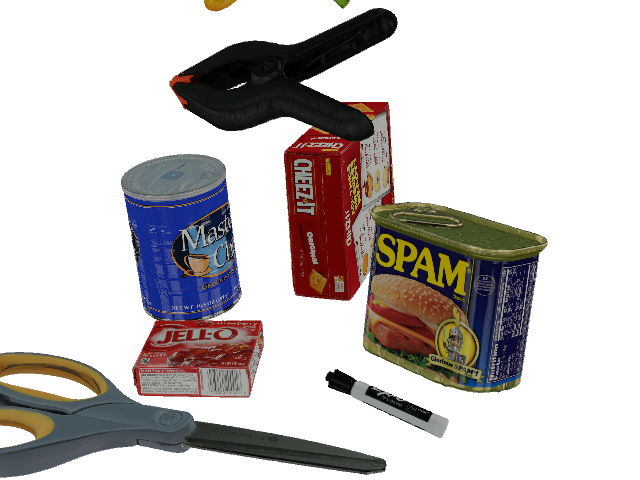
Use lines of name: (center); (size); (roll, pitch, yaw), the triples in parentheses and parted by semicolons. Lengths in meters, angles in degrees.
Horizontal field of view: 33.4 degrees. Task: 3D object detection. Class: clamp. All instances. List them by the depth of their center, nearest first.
clamp: (-0.024, -0.123, 0.778); (0.172, 0.120, 0.039); (7, -40, 25)

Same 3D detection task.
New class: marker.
marker: (0.060, 0.150, 0.989); (0.121, 0.020, 0.020); (23, 7, 17)

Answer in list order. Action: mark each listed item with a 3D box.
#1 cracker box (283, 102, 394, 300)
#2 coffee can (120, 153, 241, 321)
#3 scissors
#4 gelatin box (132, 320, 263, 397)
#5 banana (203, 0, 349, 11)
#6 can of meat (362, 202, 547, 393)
cracker box: (0.025, -0.051, 1.185); (0.072, 0.164, 0.213); (2, 21, 17)
coffee can: (-0.138, -0.003, 1.069); (0.103, 0.140, 0.103); (-4, 26, 2)
scissors: (-0.082, 0.089, 0.462); (0.202, 0.016, 0.096); (14, 27, 26)
gelatin box: (-0.093, 0.090, 0.825); (0.089, 0.030, 0.073); (0, 24, 6)
banana: (-0.049, -0.255, 1.031); (0.197, 0.070, 0.037); (-16, -29, -46)
can of meat: (0.072, 0.031, 0.603); (0.057, 0.084, 0.102); (-8, 20, -41)
